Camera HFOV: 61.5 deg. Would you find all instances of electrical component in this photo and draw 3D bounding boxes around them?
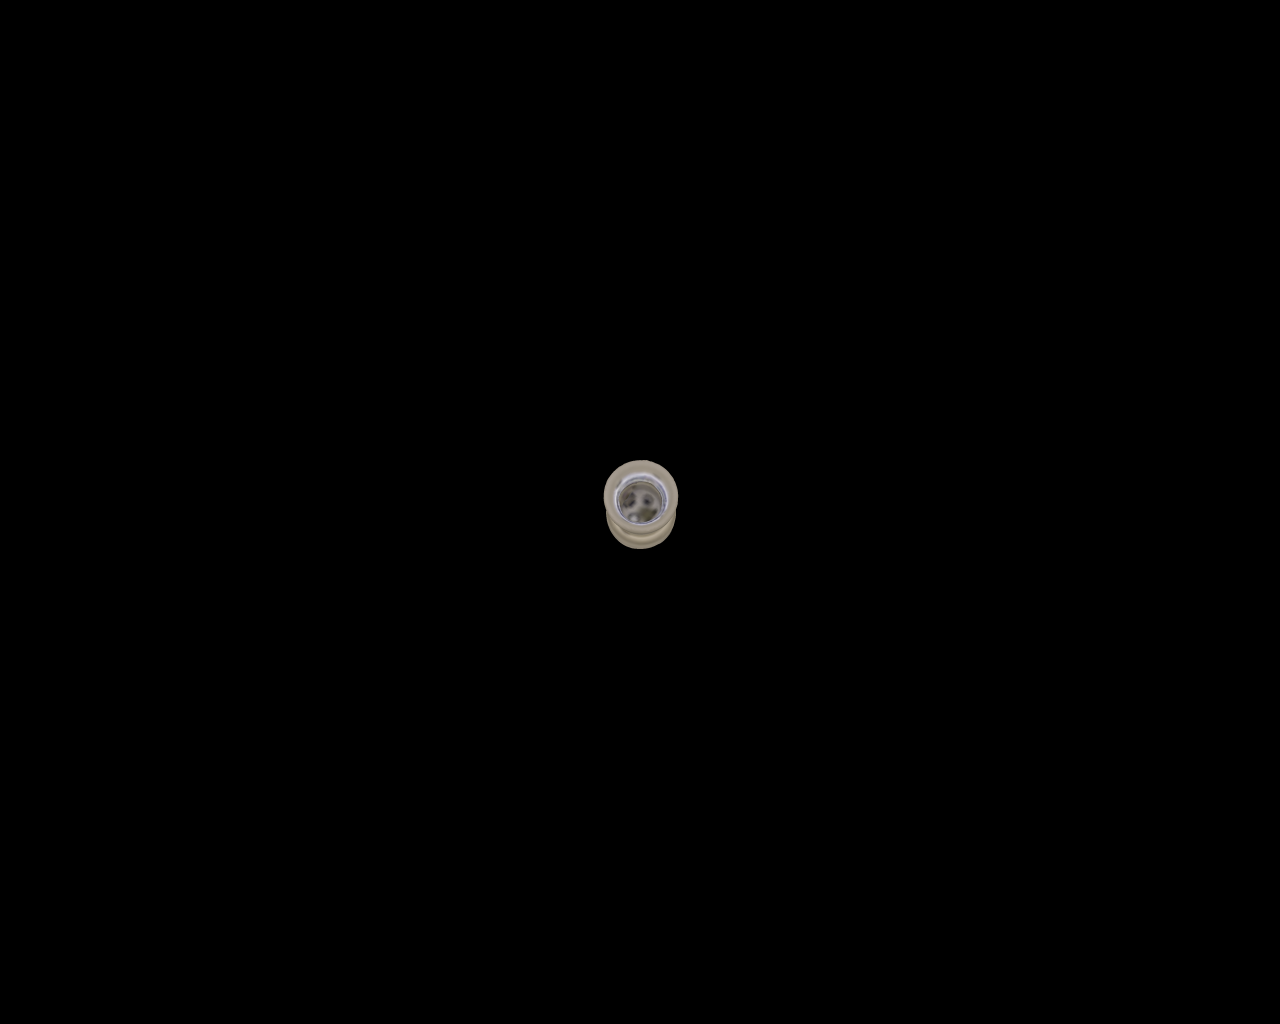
[{"bbox_3d":[0.001,-0.003,0.650,0.045,0.045,0.055,0,-15,0],"label":"electrical component"}]
